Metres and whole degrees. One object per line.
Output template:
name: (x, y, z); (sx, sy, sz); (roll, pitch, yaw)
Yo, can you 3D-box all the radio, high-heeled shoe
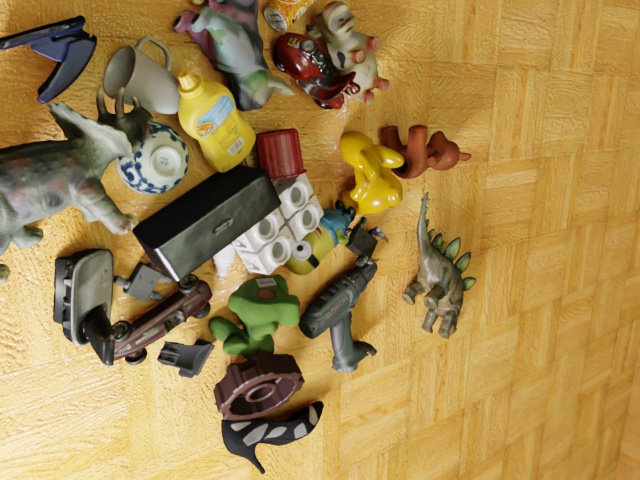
radio: (-0.192, -0.038, 0.905); (0.229, 0.131, 0.073); (-38, 123, -24)
high-heeled shoe: (-0.101, 0.382, 1.156); (0.249, 0.086, 0.145); (-35, 91, -46)

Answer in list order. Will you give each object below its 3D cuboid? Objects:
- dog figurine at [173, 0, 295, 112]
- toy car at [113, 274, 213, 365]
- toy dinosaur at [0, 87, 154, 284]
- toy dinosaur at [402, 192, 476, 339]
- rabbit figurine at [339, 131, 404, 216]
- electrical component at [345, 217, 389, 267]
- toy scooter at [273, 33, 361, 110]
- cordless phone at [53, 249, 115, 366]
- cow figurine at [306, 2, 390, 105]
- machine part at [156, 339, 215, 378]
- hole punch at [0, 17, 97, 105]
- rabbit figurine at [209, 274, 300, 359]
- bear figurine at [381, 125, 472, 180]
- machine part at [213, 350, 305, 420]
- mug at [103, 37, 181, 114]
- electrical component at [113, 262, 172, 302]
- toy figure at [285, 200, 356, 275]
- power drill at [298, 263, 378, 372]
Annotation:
dog figurine: (-0.124, -0.328, 0.899); (0.219, 0.109, 0.191); (36, 77, -43)
toy car: (-0.272, 0.141, 0.931); (0.202, 0.053, 0.089); (-37, 145, -27)
toy dinosaur: (-0.395, -0.067, 0.719); (0.405, 0.131, 0.191); (-28, 125, -17)
toy dinosaur: (0.298, 0.093, 1.352); (0.198, 0.105, 0.470); (-52, 137, -24)
rabbit figurine: (0.095, -0.144, 1.107); (0.122, 0.162, 0.173); (-29, 101, -16)
electrical component: (0.104, 0.007, 1.191); (0.078, 0.045, 0.102); (43, 62, -21)
toy scooter: (0.004, -0.305, 0.982); (0.183, 0.135, 0.075); (41, 78, -37)
cordless phone: (-0.335, 0.097, 0.797); (0.089, 0.184, 0.146); (0, 103, -34)
cow figurine: (0.052, -0.363, 1.028); (0.085, 0.127, 0.194); (-47, 140, -17)
machine part: (-0.240, 0.211, 0.972); (0.084, 0.039, 0.138); (-54, 156, -7)
hole punch: (-0.354, -0.246, 0.725); (0.116, 0.142, 0.092); (-28, 118, -14)
rabbit figurine: (-0.122, 0.172, 1.034); (0.159, 0.121, 0.170); (-11, 124, -32)
bear figurine: (0.245, -0.208, 1.212); (0.196, 0.120, 0.131); (-23, 112, -33)
machine part: (-0.120, 0.287, 1.056); (0.179, 0.056, 0.179); (-18, 142, -15)
mug: (-0.263, -0.248, 0.831); (0.107, 0.081, 0.109); (24, 81, -53)
electrical component: (-0.302, 0.070, 0.919); (0.094, 0.021, 0.063); (32, 82, -40)
toy figure: (0.000, -0.002, 1.101); (0.180, 0.082, 0.089); (-41, 122, -25)
power drill: (0.067, 0.179, 1.205); (0.232, 0.086, 0.207); (-33, 125, -29)
